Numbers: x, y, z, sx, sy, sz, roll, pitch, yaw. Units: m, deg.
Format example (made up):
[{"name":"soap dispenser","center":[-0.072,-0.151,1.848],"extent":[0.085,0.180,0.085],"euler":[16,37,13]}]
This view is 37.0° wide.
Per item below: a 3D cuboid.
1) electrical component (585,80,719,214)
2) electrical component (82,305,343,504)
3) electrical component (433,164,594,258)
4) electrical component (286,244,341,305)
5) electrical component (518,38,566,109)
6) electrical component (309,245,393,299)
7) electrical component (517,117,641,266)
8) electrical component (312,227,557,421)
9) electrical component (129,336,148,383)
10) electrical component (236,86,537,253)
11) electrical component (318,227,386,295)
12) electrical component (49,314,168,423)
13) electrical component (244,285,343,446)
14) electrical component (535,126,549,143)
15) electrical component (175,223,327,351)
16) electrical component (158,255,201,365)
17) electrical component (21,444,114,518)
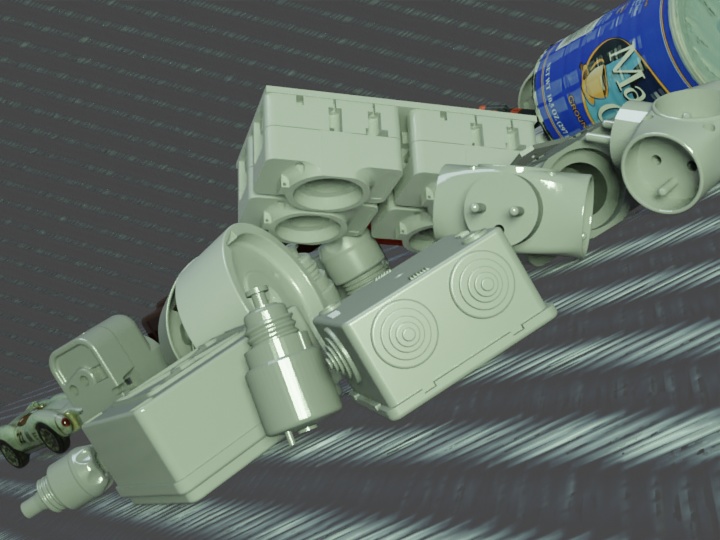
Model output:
[{"name":"electrical component","center":[0.156,-0.068,0.557],"extent":[0.079,0.044,0.077],"euler":[16,37,38]},{"name":"electrical component","center":[-0.082,0.075,0.586],"extent":[0.109,0.056,0.109],"euler":[-34,6,-31]},{"name":"electrical component","center":[0.075,-0.031,0.543],"extent":[0.077,0.044,0.079],"euler":[6,4,18]},{"name":"electrical component","center":[-0.038,0.017,0.805],"extent":[0.040,0.078,0.040],"euler":[-20,19,7]},{"name":"electrical component","center":[0.193,-0.153,0.967],"extent":[0.099,0.099,0.064],"euler":[-25,14,48]},{"name":"electrical component","center":[-0.020,0.006,0.859],"extent":[0.096,0.061,0.062],"euler":[-28,6,30]},{"name":"electrical component","center":[0.119,-0.044,0.612],"extent":[0.089,0.050,0.056],"euler":[-31,4,-6]},{"name":"electrical component","center":[0.030,0.022,0.500],"extent":[0.100,0.048,0.100],"euler":[-32,5,-11]},{"name":"electrical component","center":[-0.216,0.104,1.041],"extent":[0.054,0.059,0.095],"euler":[-26,7,37]},{"name":"electrical component","center":[0.017,-0.062,0.736],"extent":[0.186,0.060,0.105],"euler":[4,-23,-16]},{"name":"electrical component","center":[0.000,0.000,0.795],"extent":[0.043,0.062,0.043],"euler":[-31,5,3]},{"name":"electrical component","center":[-0.179,0.086,0.810],"extent":[0.054,0.095,0.059],"euler":[-27,6,33]},{"name":"electrical component","center":[-0.038,0.046,0.529],"extent":[0.040,0.078,0.040],"euler":[-21,-8,-3]},{"name":"electrical component","center":[0.161,-0.093,0.837],"extent":[0.089,0.050,0.056],"euler":[-34,7,-29]},{"name":"electrical component","center":[-0.073,0.030,0.707],"extent":[0.060,0.108,0.108],"euler":[-35,3,21]},{"name":"electrical component","center":[-0.096,0.039,0.776],"extent":[0.099,0.099,0.064],"euler":[-33,0,-28]},{"name":"electrical component","center":[-0.194,0.142,0.703],"extent":[0.061,0.035,0.035],"euler":[-33,5,5]}]
